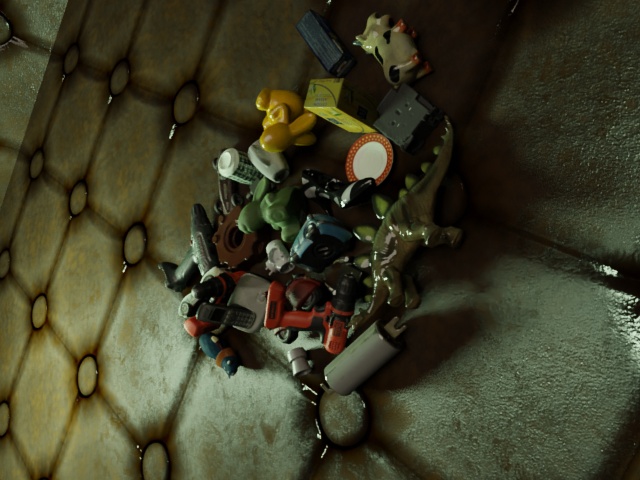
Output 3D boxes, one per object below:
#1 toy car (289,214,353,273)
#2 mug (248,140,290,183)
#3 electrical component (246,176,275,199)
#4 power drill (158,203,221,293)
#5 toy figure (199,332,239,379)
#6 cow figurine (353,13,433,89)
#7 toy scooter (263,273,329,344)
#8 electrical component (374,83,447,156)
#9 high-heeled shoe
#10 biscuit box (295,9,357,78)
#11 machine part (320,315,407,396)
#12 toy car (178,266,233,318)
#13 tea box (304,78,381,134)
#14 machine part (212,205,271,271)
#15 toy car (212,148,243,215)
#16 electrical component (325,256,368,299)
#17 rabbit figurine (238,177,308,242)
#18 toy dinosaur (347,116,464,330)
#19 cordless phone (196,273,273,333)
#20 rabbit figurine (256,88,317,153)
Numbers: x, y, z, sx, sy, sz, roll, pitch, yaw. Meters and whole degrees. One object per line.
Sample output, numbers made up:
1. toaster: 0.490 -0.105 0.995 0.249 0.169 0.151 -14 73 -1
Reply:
1. toy car: -0.003 -0.004 1.231 0.161 0.109 0.103 -50 29 36
2. mug: -0.129 -0.203 1.373 0.081 0.109 0.107 -43 67 9
3. electrical component: -0.159 -0.131 1.432 0.094 0.021 0.063 -42 58 26
4. power drill: -0.372 0.037 1.548 0.207 0.086 0.232 -38 61 19
5. toy figure: -0.258 0.296 1.402 0.058 0.064 0.155 -41 53 -20
6. cow figurine: 0.155 -0.421 1.190 0.127 0.085 0.195 -31 67 30
7. toy scooter: -0.069 0.141 1.258 0.135 0.075 0.184 48 114 25
8. electrical component: 0.183 -0.263 1.148 0.115 0.058 0.134 -53 53 17
9. high-heeled shoe: 0.037 -0.133 1.195 0.249 0.086 0.145 -35 78 58
10. biscuit box: 0.013 -0.489 1.337 0.063 0.059 0.203 -45 56 26
11. machine part: 0.089 0.243 1.106 0.243 0.079 0.079 -47 55 22
12. toy car: -0.313 0.146 1.469 0.201 0.073 0.056 -45 59 24
13. tea box: 0.059 -0.292 1.183 0.098 0.169 0.068 12 89 43
14. machine part: -0.209 -0.006 1.426 0.179 0.056 0.179 -9 76 38
15. toy car: -0.263 -0.163 1.509 0.089 0.053 0.202 -15 70 34
16. electrical component: 0.059 0.086 1.186 0.078 0.045 0.102 32 102 41
17. rabbit figurine: -0.127 -0.077 1.315 0.170 0.121 0.159 -12 56 24
18. toy dinosaur: 0.176 -0.028 1.075 0.199 0.105 0.471 35 93 44
19. cordless phone: -0.206 0.145 1.307 0.089 0.184 0.146 37 105 44
20. rabbit figurine: -0.087 -0.276 1.327 0.162 0.121 0.173 12 50 6
